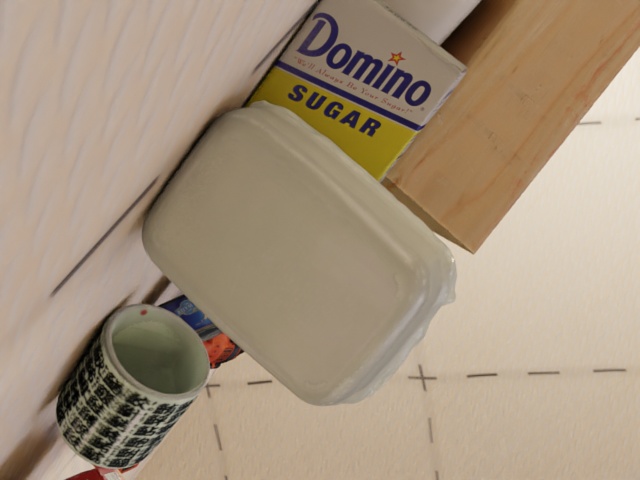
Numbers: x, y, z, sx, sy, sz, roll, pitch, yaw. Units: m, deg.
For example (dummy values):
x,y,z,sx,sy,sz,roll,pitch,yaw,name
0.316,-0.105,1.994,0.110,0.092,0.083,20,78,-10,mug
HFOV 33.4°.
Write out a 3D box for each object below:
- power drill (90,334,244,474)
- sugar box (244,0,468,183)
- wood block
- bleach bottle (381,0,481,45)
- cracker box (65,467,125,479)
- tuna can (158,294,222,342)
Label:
x,y,z,sx,sy,sz,roll,pitch,yaw,name
-0.152,0.147,1.069,0.187,0.057,0.184,-49,168,3,power drill
-0.002,-0.059,0.638,0.176,0.093,0.048,-53,177,17,sugar box
0.120,-0.106,0.712,0.206,0.090,0.091,-51,-158,0,wood block
0.014,-0.098,0.693,0.251,0.068,0.102,-50,-172,7,bleach bottle
-0.226,0.249,0.857,0.164,0.072,0.214,-31,175,-12,cracker box
-0.107,0.066,0.859,0.086,0.034,0.086,-23,172,-3,tuna can
